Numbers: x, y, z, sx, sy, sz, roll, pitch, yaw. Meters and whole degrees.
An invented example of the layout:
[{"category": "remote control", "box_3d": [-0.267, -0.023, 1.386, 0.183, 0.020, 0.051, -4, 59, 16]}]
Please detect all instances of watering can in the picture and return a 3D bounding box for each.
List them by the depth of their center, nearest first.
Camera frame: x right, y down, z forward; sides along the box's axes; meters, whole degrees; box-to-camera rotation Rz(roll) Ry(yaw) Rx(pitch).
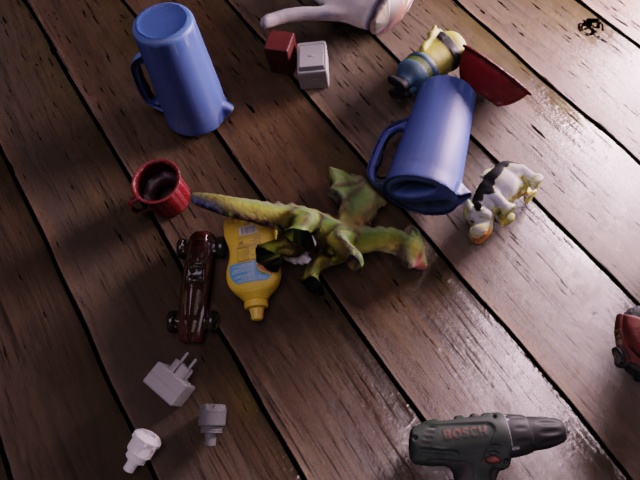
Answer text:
[{"category": "watering can", "box_3d": [0.056, -0.505, 1.092, 0.226, 0.352, 0.102, 35, -24, 18]}]

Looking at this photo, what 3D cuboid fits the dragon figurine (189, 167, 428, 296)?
[{"category": "dragon figurine", "box_3d": [0.003, -0.046, 0.911, 0.412, 0.119, 0.248, 30, 46, 10]}]
